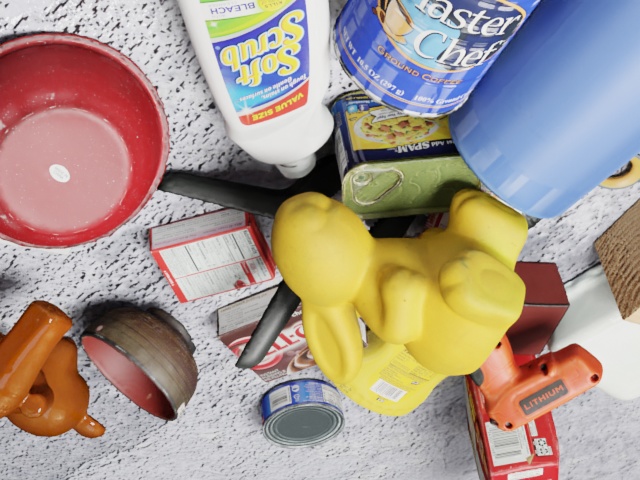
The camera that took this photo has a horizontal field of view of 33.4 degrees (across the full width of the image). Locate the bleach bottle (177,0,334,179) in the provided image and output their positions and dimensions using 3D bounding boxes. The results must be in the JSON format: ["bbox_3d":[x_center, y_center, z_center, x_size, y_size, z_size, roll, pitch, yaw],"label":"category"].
[{"bbox_3d":[-0.031,-0.133,0.710,0.102,0.068,0.251,-13,142,3],"label":"bleach bottle"}]

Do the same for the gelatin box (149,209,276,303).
[{"bbox_3d":[-0.089,0.011,0.892,0.089,0.030,0.073,-15,138,7],"label":"gelatin box"}]

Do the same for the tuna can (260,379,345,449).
[{"bbox_3d":[-0.018,0.179,1.099,0.086,0.034,0.086,-5,140,-5],"label":"tuna can"}]

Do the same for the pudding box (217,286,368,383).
[{"bbox_3d":[-0.026,0.081,0.978,0.114,0.039,0.090,-23,138,16],"label":"pudding box"}]

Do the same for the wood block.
[{"bbox_3d":[0.363,0.033,0.957,0.205,0.091,0.090,15,134,-26],"label":"wood block"}]

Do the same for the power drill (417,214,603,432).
[{"bbox_3d":[0.159,0.054,0.906,0.185,0.057,0.187,-33,97,17],"label":"power drill"}]

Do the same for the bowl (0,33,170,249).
[{"bbox_3d":[-0.178,-0.056,0.729,0.162,0.055,0.162,-8,117,-16],"label":"bowl"}]

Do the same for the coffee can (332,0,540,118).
[{"bbox_3d":[0.080,-0.158,0.654,0.102,0.103,0.140,8,146,-20],"label":"coffee can"}]

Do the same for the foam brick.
[{"bbox_3d":[0.188,0.064,0.989,0.051,0.053,0.078,2,139,-14],"label":"foam brick"}]

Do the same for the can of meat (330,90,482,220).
[{"bbox_3d":[0.060,-0.067,0.786,0.102,0.084,0.057,-6,140,-5],"label":"can of meat"}]

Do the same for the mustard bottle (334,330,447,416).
[{"bbox_3d":[0.101,0.091,0.998,0.096,0.058,0.192,29,128,-21],"label":"mustard bottle"}]

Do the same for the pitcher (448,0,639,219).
[{"bbox_3d":[0.205,-0.128,0.700,0.149,0.145,0.243,27,124,-25],"label":"pitcher"}]

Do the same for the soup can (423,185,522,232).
[{"bbox_3d":[0.121,-0.021,0.830,0.068,0.069,0.102,16,97,-27],"label":"soup can"}]

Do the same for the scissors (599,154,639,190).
[{"bbox_3d":[0.195,-0.078,0.852,0.201,0.016,0.096,1,139,-11],"label":"scissors"}]

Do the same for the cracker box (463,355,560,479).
[{"bbox_3d":[0.191,0.206,1.071,0.072,0.164,0.213,-10,140,4],"label":"cracker box"}]

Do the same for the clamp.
[{"bbox_3d":[-0.006,0.001,0.837,0.210,0.036,0.164,-16,96,-1],"label":"clamp"}]

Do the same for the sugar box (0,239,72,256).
[{"bbox_3d":[-0.258,-0.046,0.781,0.176,0.048,0.093,10,136,-26],"label":"sugar box"}]
